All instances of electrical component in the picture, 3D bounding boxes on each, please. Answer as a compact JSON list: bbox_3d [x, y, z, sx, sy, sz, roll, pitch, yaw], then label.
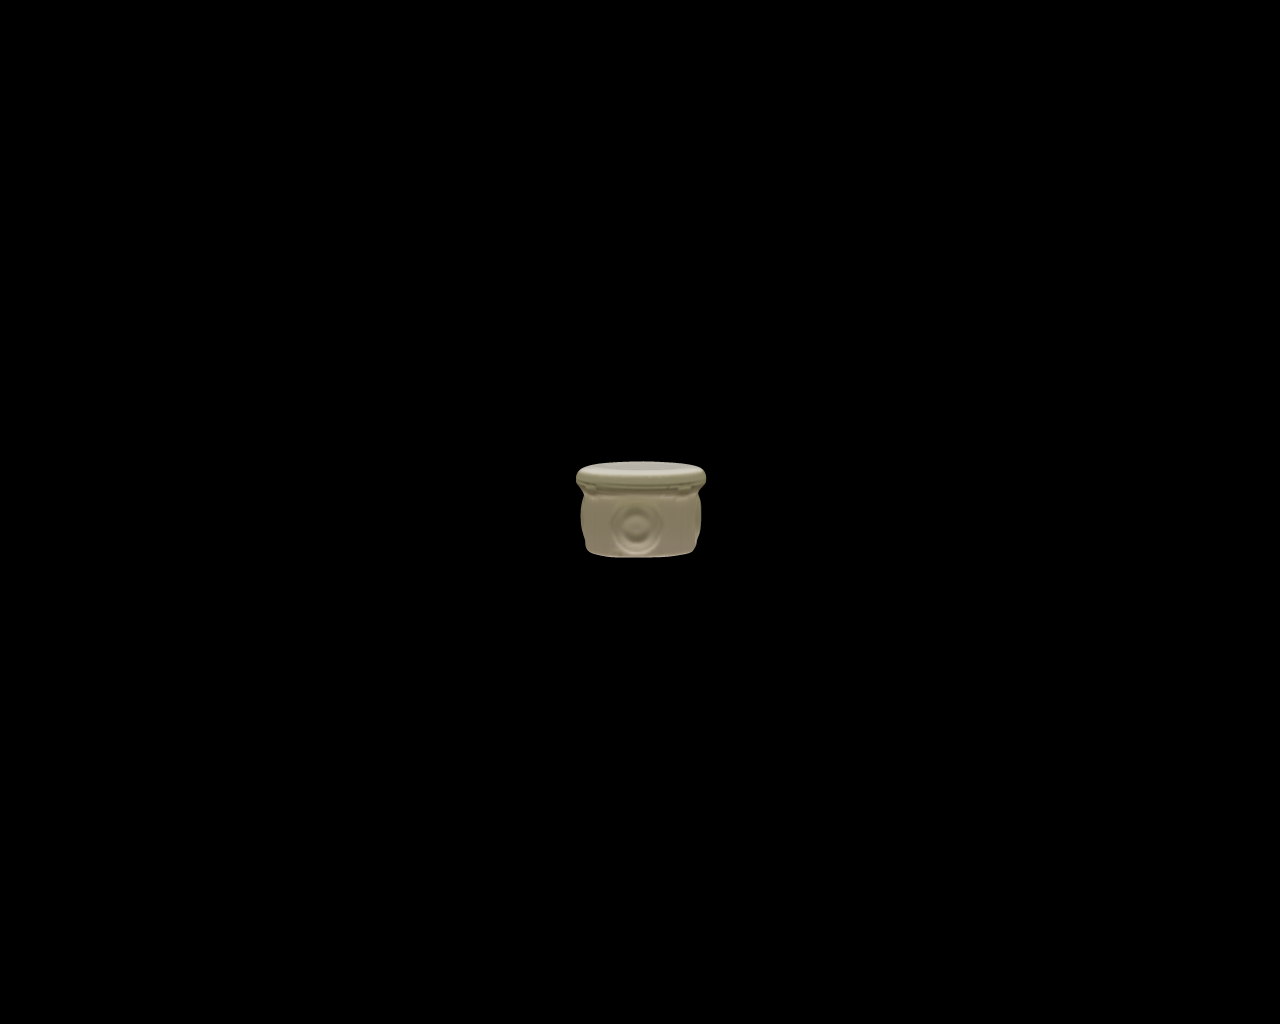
[{"bbox_3d":[0.001,-0.003,0.650,0.080,0.051,0.080,0,8,0],"label":"electrical component"}]
